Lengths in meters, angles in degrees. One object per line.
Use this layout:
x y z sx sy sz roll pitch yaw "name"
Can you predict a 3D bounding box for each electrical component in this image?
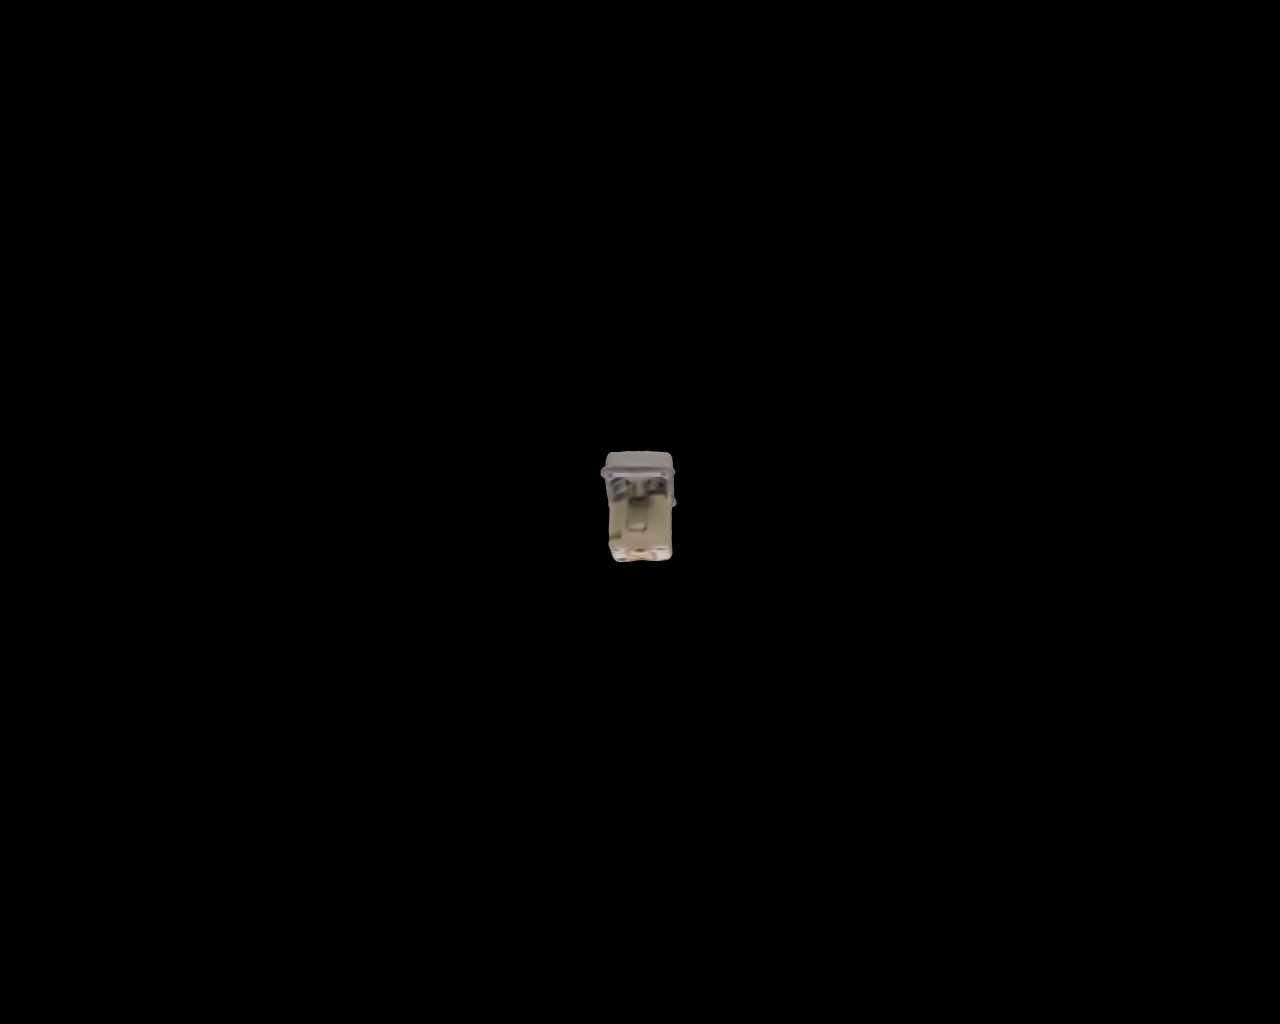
0.001 -0.003 0.650 0.042 0.064 0.081 -1 -15 4 "electrical component"
